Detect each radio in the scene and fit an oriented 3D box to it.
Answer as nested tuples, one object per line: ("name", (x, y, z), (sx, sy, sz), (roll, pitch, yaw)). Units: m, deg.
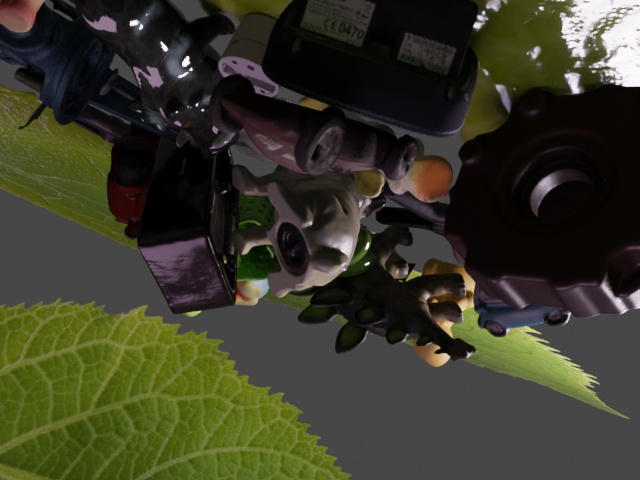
("radio", (-0.139, -0.036, 0.614), (0.073, 0.230, 0.130), (-8, 133, 2))

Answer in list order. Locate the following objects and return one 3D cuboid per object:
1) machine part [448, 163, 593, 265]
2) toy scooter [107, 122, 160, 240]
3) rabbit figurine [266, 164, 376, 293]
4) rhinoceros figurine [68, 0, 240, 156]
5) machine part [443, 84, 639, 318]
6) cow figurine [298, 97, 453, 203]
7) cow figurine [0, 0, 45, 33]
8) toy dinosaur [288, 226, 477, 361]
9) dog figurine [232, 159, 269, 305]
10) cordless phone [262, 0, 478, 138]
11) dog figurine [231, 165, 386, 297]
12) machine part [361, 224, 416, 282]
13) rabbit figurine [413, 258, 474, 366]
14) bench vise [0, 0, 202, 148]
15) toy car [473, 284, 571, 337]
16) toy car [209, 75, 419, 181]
("machine part", (0.238, -0.012, 0.539), (0.202, 0.087, 0.200), (12, 164, 24))
("toy scooter", (-0.227, -0.081, 0.689), (0.075, 0.135, 0.184), (9, -151, -8))
("rabbit figurine", (-0.001, -0.002, 0.723), (0.159, 0.170, 0.121), (16, 165, 19))
("rhinoceros figurine", (-0.127, -0.152, 0.465), (0.073, 0.112, 0.190), (9, 154, 29))
("machine part", (0.176, -0.031, 0.389), (0.180, 0.179, 0.056), (5, 157, 46))
("cow figurine", (0.048, -0.086, 0.538), (0.167, 0.068, 0.098), (23, -165, -2))
("cow figurine", (-0.204, -0.213, 0.364), (0.195, 0.127, 0.085), (-11, 150, 37))
("toy dinosaur", (0.052, 0.051, 0.791), (0.472, 0.198, 0.104), (40, 144, 56))
("dog figurine", (-0.144, -0.013, 0.833), (0.191, 0.108, 0.219), (15, 126, -13))
("cordless phone", (0.041, -0.126, 0.423), (0.147, 0.088, 0.184), (19, -177, 3))
("dog figurine", (0.023, -0.028, 0.567), (0.172, 0.190, 0.121), (46, 138, 35))
("machine part", (0.099, 0.020, 0.926), (0.139, 0.039, 0.084), (38, 152, -18))
("rabbit figurine", (0.208, 0.128, 0.922), (0.162, 0.173, 0.122), (27, 169, -41))
("bench vise", (-0.227, -0.161, 0.557), (0.240, 0.129, 0.224), (28, 167, -14))
("toy car", (0.272, 0.064, 0.748), (0.103, 0.109, 0.162), (44, 150, -16))
("toy car", (0.002, -0.073, 0.395), (0.089, 0.053, 0.202), (31, -161, 22))
